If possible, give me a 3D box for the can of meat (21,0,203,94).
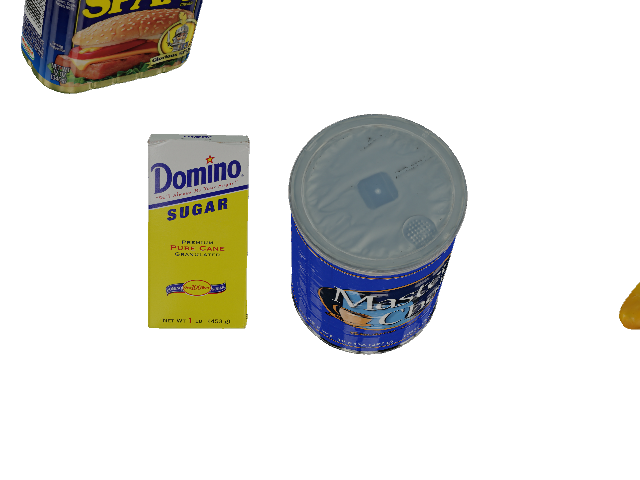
[{"bbox_3d":[-0.113,-0.134,0.591,0.101,0.057,0.084,-19,-30,-33],"label":"can of meat"}]

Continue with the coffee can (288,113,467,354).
[{"bbox_3d":[0.032,0.001,0.671,0.103,0.103,0.140,0,-25,-1],"label":"coffee can"}]

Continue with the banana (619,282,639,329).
[{"bbox_3d":[0.291,0.027,0.707,0.198,0.037,0.069,-2,33,0],"label":"banana"}]

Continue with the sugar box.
[{"bbox_3d":[-0.112,-0.008,0.982,0.093,0.176,0.048,0,14,-5],"label":"sugar box"}]
